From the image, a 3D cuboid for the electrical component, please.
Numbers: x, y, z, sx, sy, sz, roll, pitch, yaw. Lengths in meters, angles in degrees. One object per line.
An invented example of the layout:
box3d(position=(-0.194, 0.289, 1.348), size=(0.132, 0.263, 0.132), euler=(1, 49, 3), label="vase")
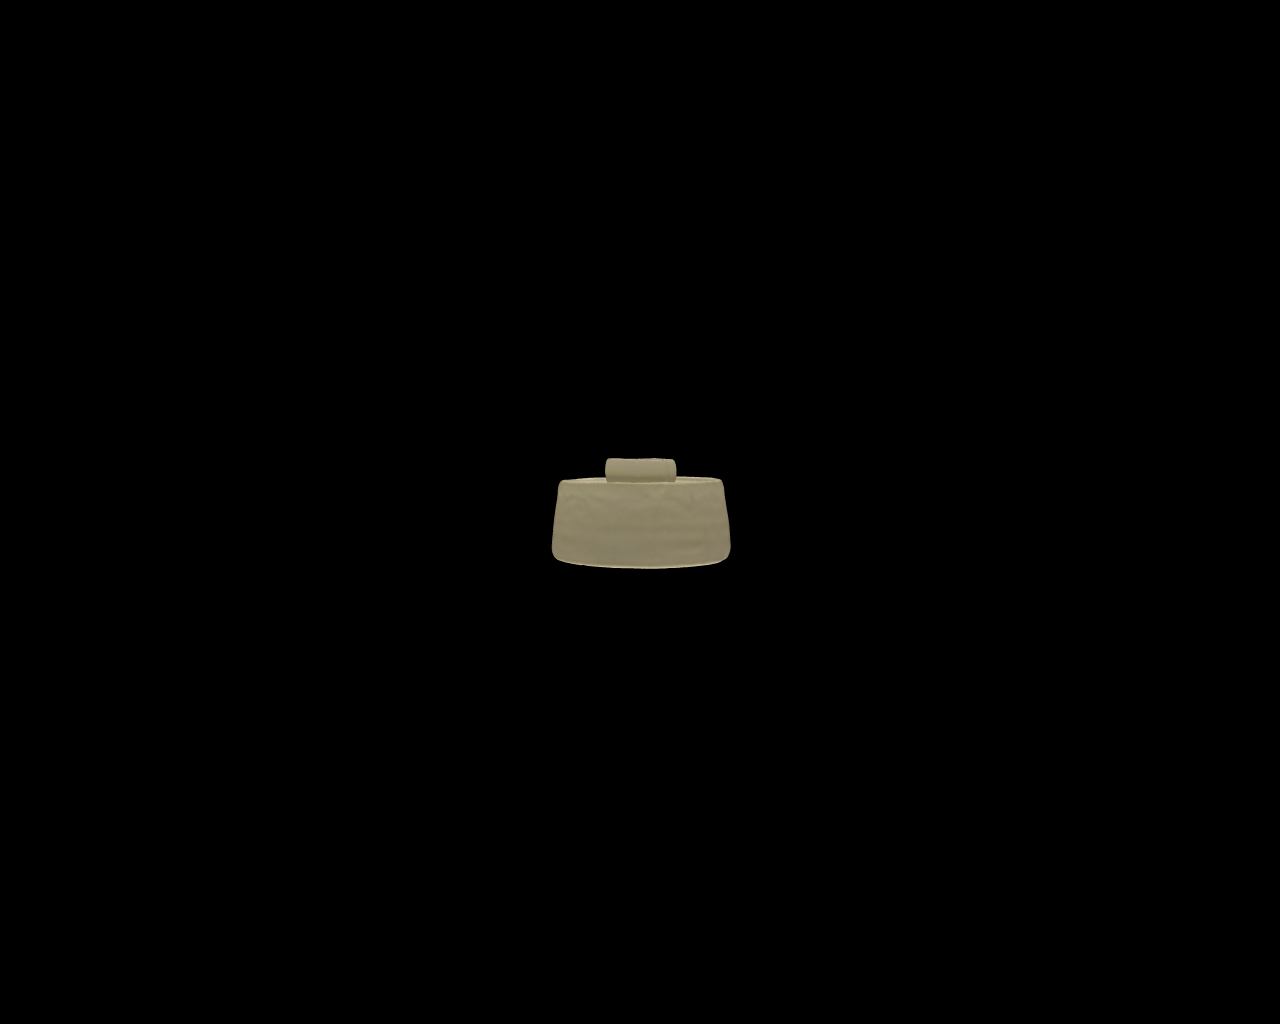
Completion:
box3d(position=(0.001, -0.003, 0.650), size=(0.108, 0.060, 0.108), euler=(0, 4, 0), label="electrical component")
